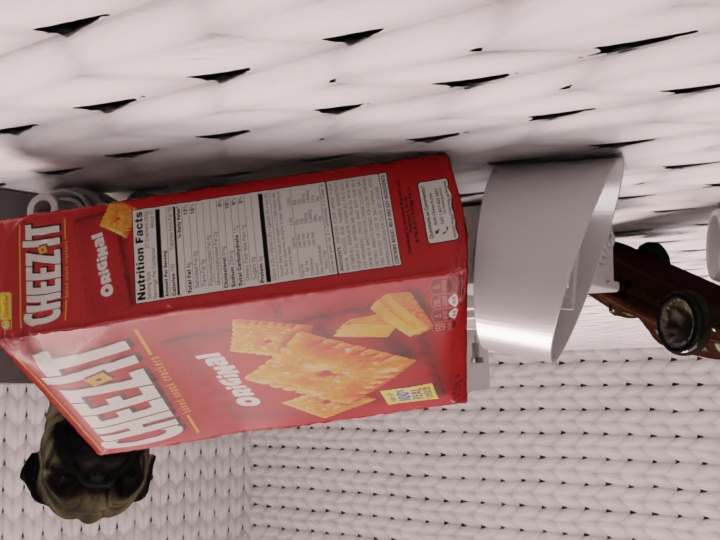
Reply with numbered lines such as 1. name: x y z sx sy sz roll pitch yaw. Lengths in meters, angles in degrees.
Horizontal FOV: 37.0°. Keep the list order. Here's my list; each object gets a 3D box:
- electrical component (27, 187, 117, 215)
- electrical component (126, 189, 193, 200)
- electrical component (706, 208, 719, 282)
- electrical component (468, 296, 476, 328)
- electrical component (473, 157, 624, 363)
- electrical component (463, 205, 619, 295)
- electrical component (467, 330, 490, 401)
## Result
1. electrical component: -0.152 -0.024 0.568 0.048 0.048 0.062 -2 167 13
2. electrical component: -0.095 -0.021 0.580 0.055 0.045 0.045 -2 173 14
3. electrical component: 0.234 -0.014 0.626 0.055 0.048 0.066 2 -162 7
4. electrical component: 0.075 0.015 0.852 0.109 0.056 0.109 -4 172 33
5. electrical component: 0.089 -0.006 0.513 0.064 0.099 0.099 4 175 18
6. electrical component: 0.098 -0.012 0.648 0.100 0.048 0.100 -5 172 36
7. electrical component: 0.009 0.085 0.909 0.186 0.060 0.105 -1 177 -38
